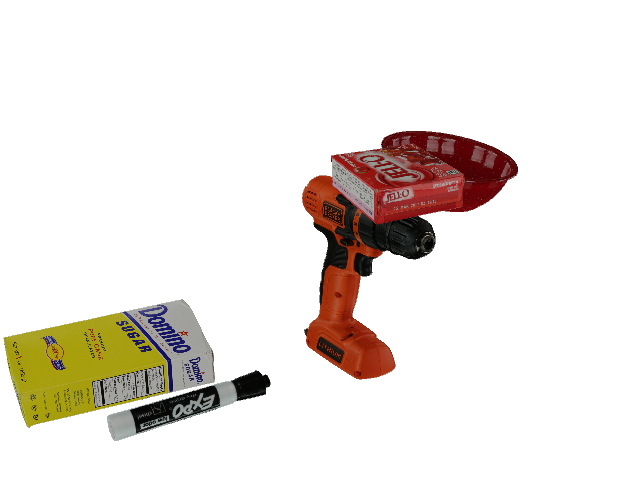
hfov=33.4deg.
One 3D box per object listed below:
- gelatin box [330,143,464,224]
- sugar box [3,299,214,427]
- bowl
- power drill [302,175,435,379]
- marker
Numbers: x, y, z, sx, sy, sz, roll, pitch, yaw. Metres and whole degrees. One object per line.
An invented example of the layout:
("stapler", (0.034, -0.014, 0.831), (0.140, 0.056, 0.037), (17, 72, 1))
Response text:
("gelatin box", (0.058, -0.046, 0.817), (0.073, 0.030, 0.089), (-10, 24, -19))
("sugar box", (-0.195, 0.110, 0.988), (0.176, 0.048, 0.093), (-14, 35, -18))
("bowl", (0.146, -0.076, 1.249), (0.162, 0.055, 0.162), (8, 24, -4))
("power drill", (0.044, 0.040, 1.074), (0.057, 0.188, 0.185), (-8, 22, -33))
("marker", (-0.093, 0.117, 0.767), (0.121, 0.020, 0.020), (-14, 6, -22))
